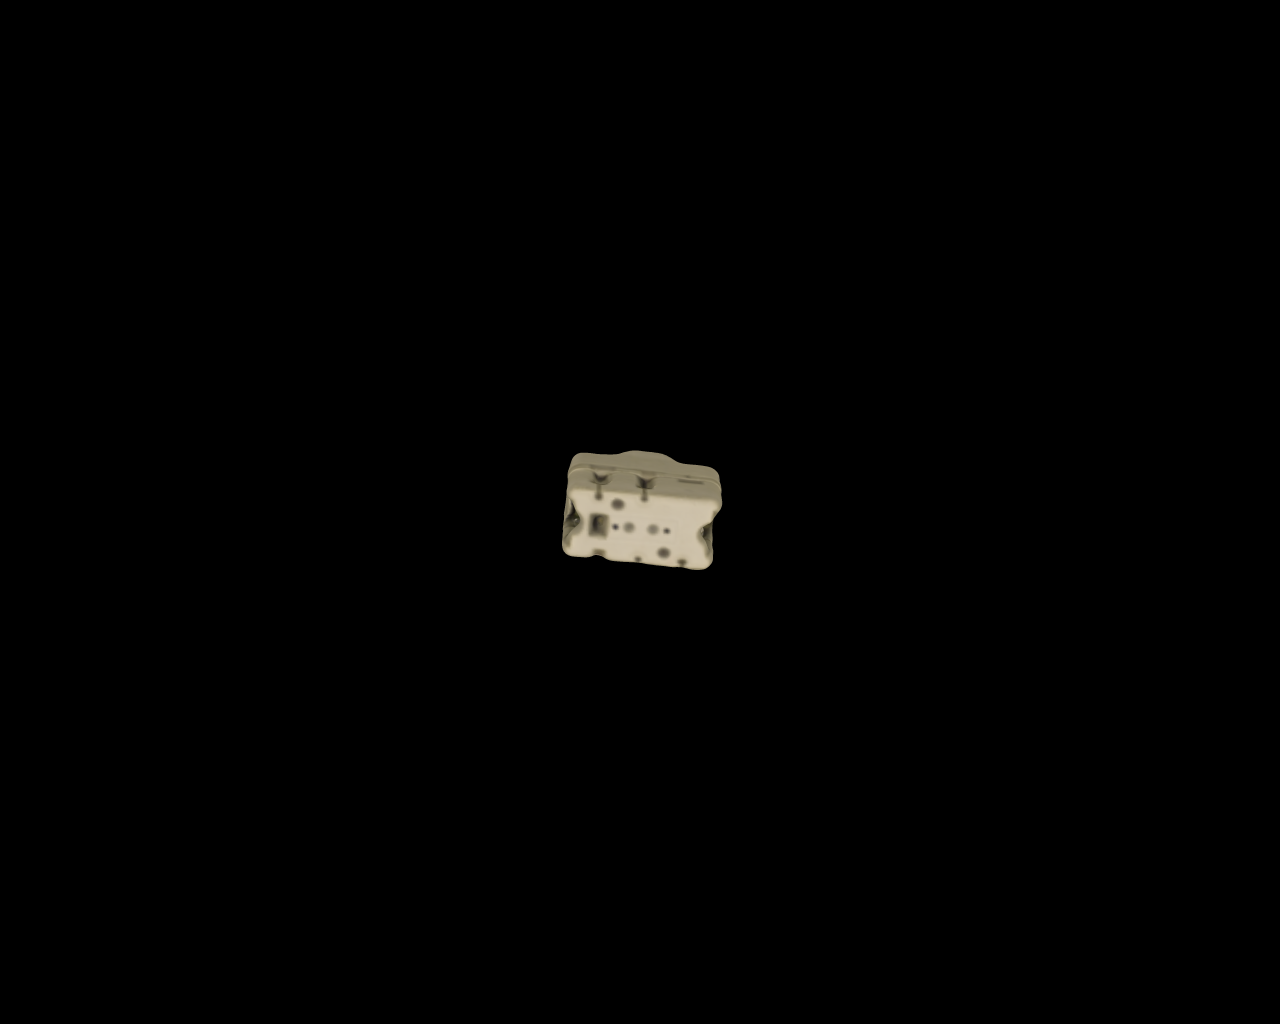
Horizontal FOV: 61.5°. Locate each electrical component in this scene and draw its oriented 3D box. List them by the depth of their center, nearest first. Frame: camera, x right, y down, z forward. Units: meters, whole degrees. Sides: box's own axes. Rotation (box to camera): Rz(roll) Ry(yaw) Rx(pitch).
[{"bbox_3d":[0.001,-0.003,0.650,0.089,0.050,0.056,6,27,-3],"label":"electrical component"}]
